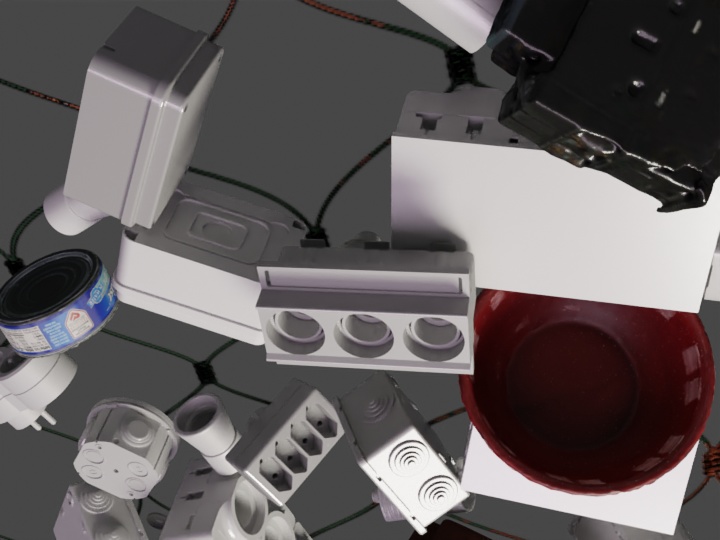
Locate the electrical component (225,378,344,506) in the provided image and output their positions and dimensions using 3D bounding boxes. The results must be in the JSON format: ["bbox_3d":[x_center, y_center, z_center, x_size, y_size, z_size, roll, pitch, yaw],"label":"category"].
[{"bbox_3d":[-0.065,0.128,0.840,0.047,0.083,0.076,49,163,-26],"label":"electrical component"}]

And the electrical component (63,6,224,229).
[{"bbox_3d":[-0.132,-0.091,0.655,0.057,0.078,0.113,23,132,-3],"label":"electrical component"}]

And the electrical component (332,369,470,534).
[{"bbox_3d":[0.031,0.132,0.797,0.048,0.099,0.099,-36,118,3],"label":"electrical component"}]

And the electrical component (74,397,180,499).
[{"bbox_3d":[-0.196,0.149,0.901,0.080,0.051,0.080,7,132,8],"label":"electrical component"}]

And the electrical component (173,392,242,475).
[{"bbox_3d":[-0.118,0.137,0.877,0.044,0.044,0.065,-11,132,23],"label":"electrical component"}]

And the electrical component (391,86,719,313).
[{"bbox_3d":[0.115,-0.044,0.643,0.186,0.060,0.105,7,132,9],"label":"electrical component"}]

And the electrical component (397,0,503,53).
[{"bbox_3d":[0.040,-0.157,0.575,0.081,0.043,0.043,33,130,-14],"label":"electrical component"}]

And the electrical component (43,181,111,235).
[{"bbox_3d":[-0.184,-0.050,0.731,0.065,0.044,0.044,-24,121,37],"label":"electrical component"}]

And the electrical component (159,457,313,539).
[{"bbox_3d":[-0.096,0.239,0.927,0.062,0.089,0.150,-14,126,25],"label":"electrical component"}]

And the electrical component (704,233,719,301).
[{"bbox_3d":[0.243,-0.005,0.658,0.064,0.042,0.081,7,132,13],"label":"electrical component"}]

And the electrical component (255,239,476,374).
[{"bbox_3d":[0.007,0.020,0.640,0.121,0.063,0.078,2,131,11],"label":"electrical component"}]

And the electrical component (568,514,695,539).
[{"bbox_3d":[0.209,0.203,0.824,0.061,0.096,0.061,-7,137,-21],"label":"electrical component"}]

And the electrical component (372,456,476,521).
[{"bbox_3d":[0.048,0.177,0.867,0.081,0.043,0.043,-13,126,24],"label":"electrical component"}]

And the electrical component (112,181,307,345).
[{"bbox_3d":[-0.100,-0.006,0.722,0.113,0.078,0.057,18,130,-1],"label":"electrical component"}]

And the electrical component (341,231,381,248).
[{"bbox_3d":[0.000,0.000,0.711,0.048,0.062,0.048,7,133,8],"label":"electrical component"}]

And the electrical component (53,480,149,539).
[{"bbox_3d":[-0.232,0.241,0.961,0.048,0.099,0.099,-9,144,-35],"label":"electrical component"}]

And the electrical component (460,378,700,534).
[{"bbox_3d":[0.154,0.119,0.764,0.150,0.061,0.089,11,106,5],"label":"electrical component"}]

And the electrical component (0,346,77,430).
[{"bbox_3d":[-0.282,0.105,0.884,0.138,0.052,0.073,-22,122,30],"label":"electrical component"}]
